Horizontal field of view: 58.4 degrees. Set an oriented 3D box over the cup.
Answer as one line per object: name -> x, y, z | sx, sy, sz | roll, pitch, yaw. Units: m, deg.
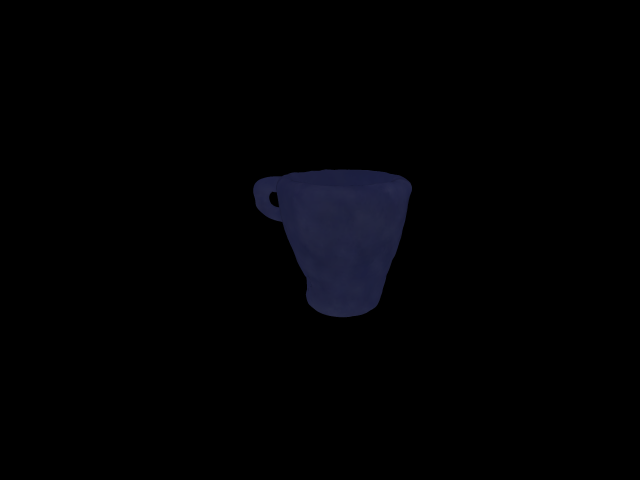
cup -> 0.004, 0.001, 0.400 | 0.117, 0.095, 0.092 | 7, 15, 27
